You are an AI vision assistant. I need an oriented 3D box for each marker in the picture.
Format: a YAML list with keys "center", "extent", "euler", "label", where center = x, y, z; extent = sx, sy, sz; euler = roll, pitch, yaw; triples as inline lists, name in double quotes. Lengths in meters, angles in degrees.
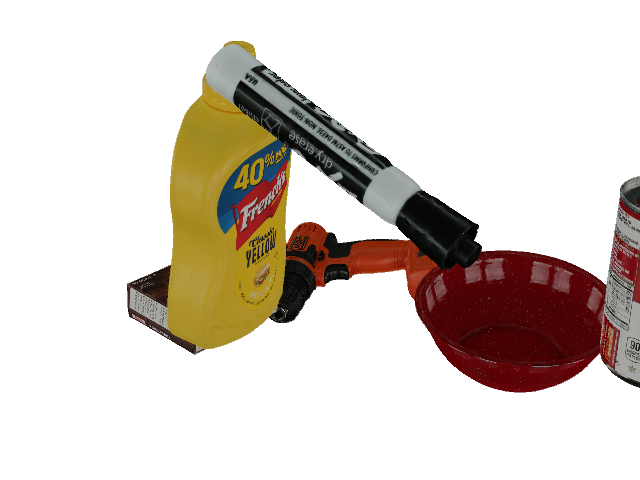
- center: [0.007, -0.030, 0.372]
  extent: [0.121, 0.020, 0.020]
  euler: [39, 17, 22]
  label: "marker"

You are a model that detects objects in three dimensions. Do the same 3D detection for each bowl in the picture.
- center: [0.154, 0.071, 0.848]
  extent: [0.162, 0.055, 0.162]
  euler: [0, 31, 0]
  label: "bowl"

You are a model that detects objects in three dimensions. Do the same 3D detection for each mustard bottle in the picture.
- center: [-0.055, -0.032, 0.665]
  extent: [0.058, 0.192, 0.096]
  euler: [23, 37, 25]
  label: "mustard bottle"

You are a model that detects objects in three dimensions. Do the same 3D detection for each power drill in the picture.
- center: [0.038, 0.035, 1.183]
  extent: [0.188, 0.057, 0.184]
  euler: [1, 30, 12]
  label: "power drill"

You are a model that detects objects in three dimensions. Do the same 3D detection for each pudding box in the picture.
- center: [-0.106, 0.053, 0.975]
  extent: [0.090, 0.039, 0.113]
  euler: [24, 34, 32]
  label: "pudding box"

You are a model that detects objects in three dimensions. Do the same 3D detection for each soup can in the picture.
- center: [0.190, 0.023, 0.575]
  extent: [0.068, 0.102, 0.068]
  euler: [0, 25, 0]
  label: "soup can"
